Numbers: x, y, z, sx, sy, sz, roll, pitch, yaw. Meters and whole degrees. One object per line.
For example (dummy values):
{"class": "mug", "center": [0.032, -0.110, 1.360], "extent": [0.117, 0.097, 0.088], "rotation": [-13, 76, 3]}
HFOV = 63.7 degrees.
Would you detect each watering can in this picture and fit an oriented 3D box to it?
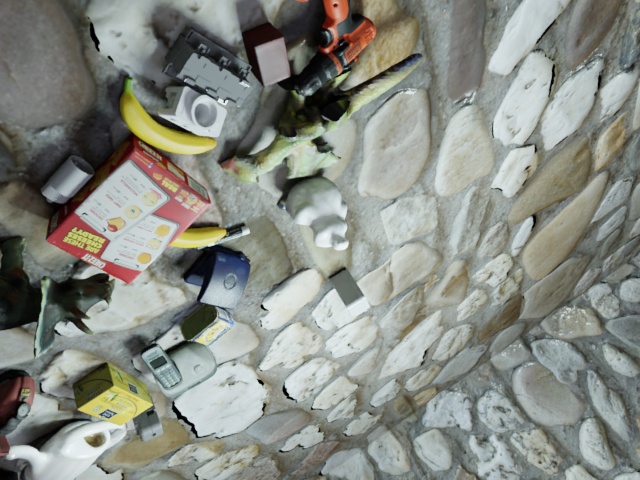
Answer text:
{"class": "watering can", "center": [-0.616, 0.502, 1.199], "extent": [0.222, 0.105, 0.346], "rotation": [-45, 156, 13]}

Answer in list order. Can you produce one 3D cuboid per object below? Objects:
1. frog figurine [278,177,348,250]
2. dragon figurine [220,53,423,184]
{"class": "frog figurine", "center": [0.003, -0.054, 1.078], "extent": [0.137, 0.162, 0.121], "rotation": [6, 126, -44]}
{"class": "dragon figurine", "center": [0.006, -0.212, 0.989], "extent": [0.413, 0.124, 0.238], "rotation": [-22, 159, -16]}
